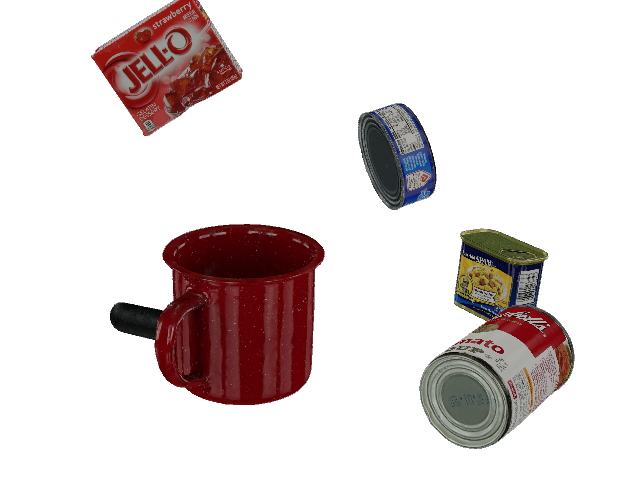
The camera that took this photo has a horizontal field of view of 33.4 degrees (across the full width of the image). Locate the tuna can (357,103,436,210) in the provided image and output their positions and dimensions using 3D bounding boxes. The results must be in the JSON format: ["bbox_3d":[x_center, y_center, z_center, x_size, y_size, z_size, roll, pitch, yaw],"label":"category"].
[{"bbox_3d":[0.064,-0.071,0.898,0.033,0.086,0.086,-20,5,-13],"label":"tuna can"}]

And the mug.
[{"bbox_3d":[-0.051,0.047,0.617,0.093,0.081,0.117,14,24,30],"label":"mug"}]

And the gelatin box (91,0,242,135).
[{"bbox_3d":[-0.114,-0.132,0.798,0.089,0.073,0.030,-30,20,9],"label":"gelatin box"}]

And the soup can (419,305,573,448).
[{"bbox_3d":[0.120,0.091,0.723,0.069,0.068,0.102,0,15,37],"label":"soup can"}]

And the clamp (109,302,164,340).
[{"bbox_3d":[-0.078,0.072,0.892,0.172,0.039,0.120,25,40,31],"label":"clamp"}]

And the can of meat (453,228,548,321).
[{"bbox_3d":[0.198,0.043,1.189,0.057,0.084,0.102,-9,23,-36],"label":"can of meat"}]
